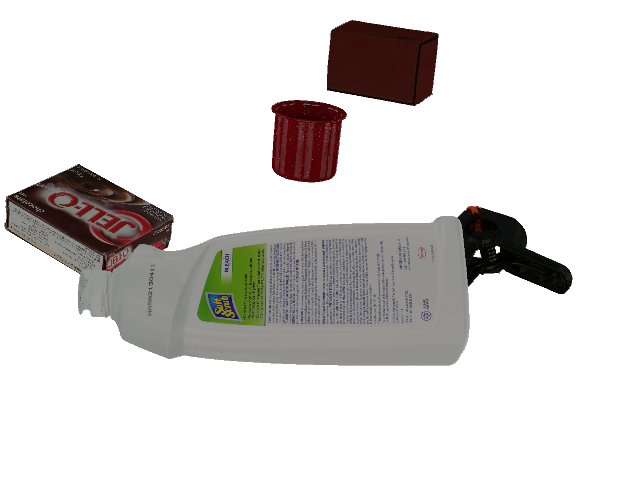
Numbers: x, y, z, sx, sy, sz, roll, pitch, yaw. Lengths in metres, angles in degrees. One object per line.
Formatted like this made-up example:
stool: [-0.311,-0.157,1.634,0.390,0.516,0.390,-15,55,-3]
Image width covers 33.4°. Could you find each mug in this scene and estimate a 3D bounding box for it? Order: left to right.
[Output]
mug: [-0.012,-0.126,1.331,0.093,0.081,0.117,16,24,23]

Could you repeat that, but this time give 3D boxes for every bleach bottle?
bleach bottle: [-0.032,0.031,0.709,0.250,0.102,0.068,2,-28,-5]

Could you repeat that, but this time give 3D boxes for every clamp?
clamp: [0.160,0.012,0.959,0.120,0.039,0.171,0,28,9]

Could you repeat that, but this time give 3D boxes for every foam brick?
foam brick: [0.050,-0.145,0.866,0.078,0.051,0.052,13,24,19]

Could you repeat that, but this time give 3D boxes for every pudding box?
pudding box: [-0.197,-0.015,0.910,0.114,0.039,0.089,26,33,21]
